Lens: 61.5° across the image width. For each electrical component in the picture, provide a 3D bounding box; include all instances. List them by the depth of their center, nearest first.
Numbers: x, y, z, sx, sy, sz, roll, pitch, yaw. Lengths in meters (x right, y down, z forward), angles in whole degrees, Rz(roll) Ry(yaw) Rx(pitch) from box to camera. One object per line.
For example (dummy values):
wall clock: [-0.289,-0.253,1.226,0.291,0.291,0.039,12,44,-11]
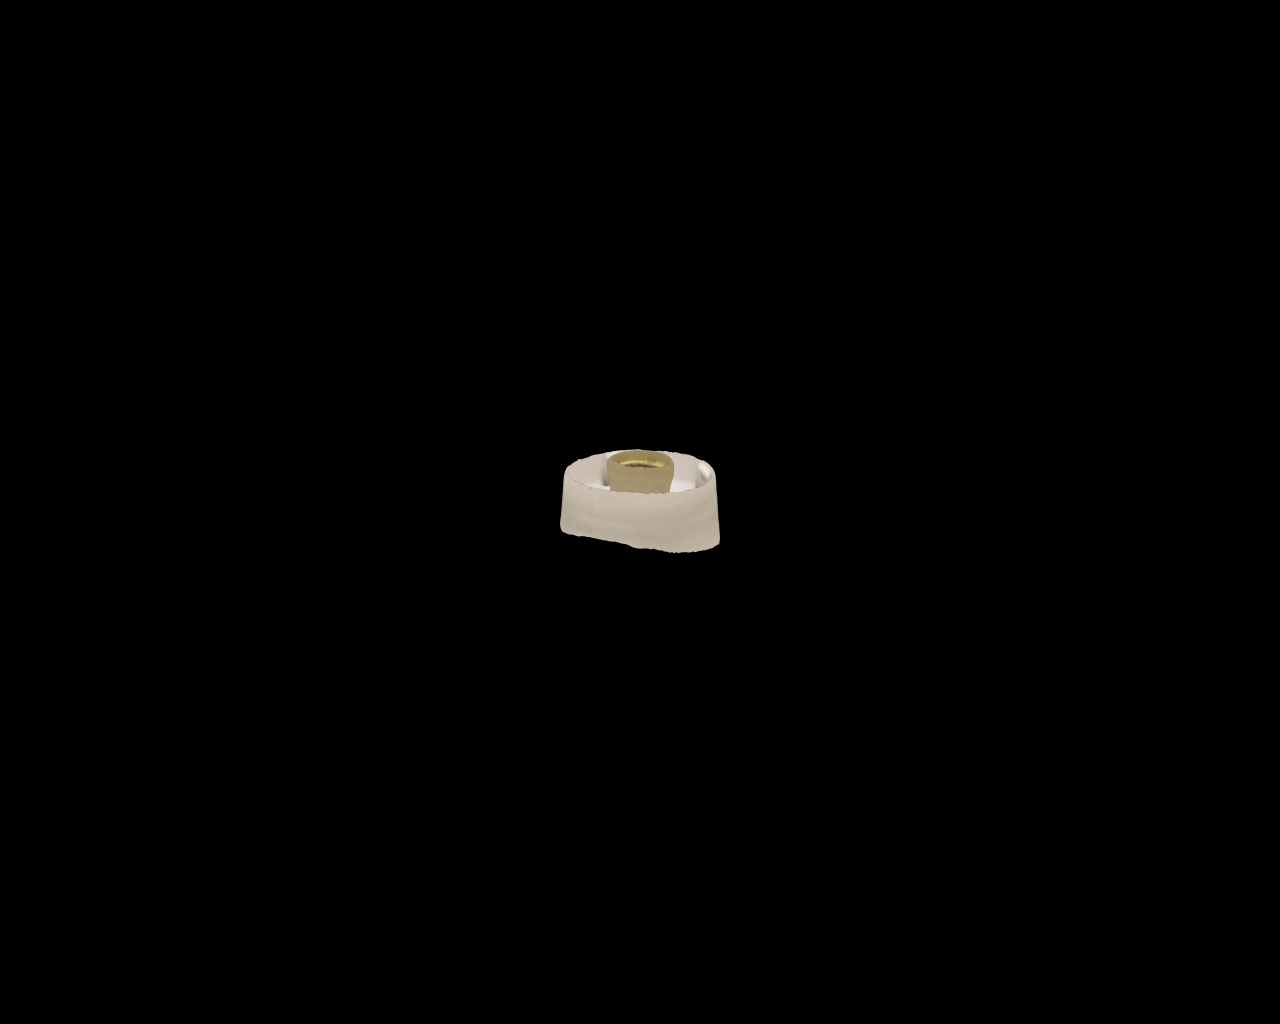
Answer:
electrical component: [0.001,-0.003,0.650,0.099,0.064,0.099,0,20,0]
